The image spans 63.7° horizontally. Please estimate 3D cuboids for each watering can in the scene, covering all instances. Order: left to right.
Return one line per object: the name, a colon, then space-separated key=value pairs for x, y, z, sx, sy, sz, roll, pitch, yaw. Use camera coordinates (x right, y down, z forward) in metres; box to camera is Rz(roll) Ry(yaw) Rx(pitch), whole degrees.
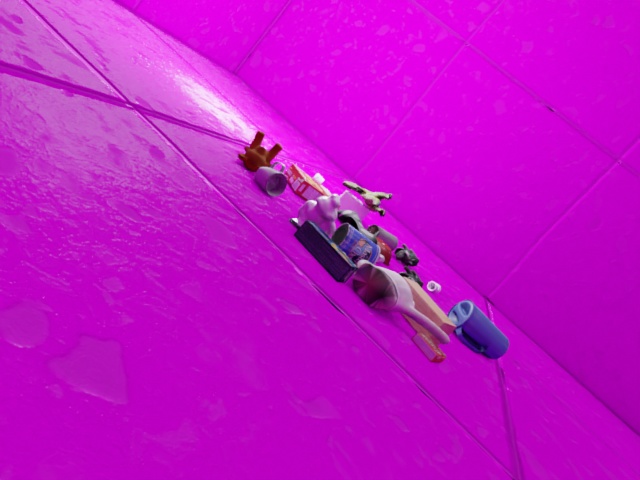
watering can: x=0.221 y=0.169 z=1.482 sx=0.352 sy=0.103 sz=0.223 roll=44 pitch=13 yaw=28

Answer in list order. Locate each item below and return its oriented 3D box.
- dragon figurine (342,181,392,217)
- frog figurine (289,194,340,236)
dragon figurine: x=0.208 y=-0.209 z=2.424 sx=0.244 sy=0.122 sz=0.410 roll=26 pitch=7 yaw=15
frog figurine: x=0.005 y=-0.080 z=1.585 sx=0.121 sy=0.158 sz=0.140 roll=30 pitch=15 yaw=-49
